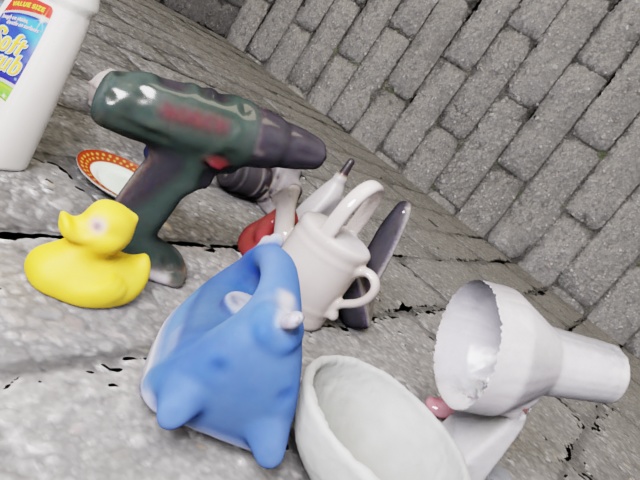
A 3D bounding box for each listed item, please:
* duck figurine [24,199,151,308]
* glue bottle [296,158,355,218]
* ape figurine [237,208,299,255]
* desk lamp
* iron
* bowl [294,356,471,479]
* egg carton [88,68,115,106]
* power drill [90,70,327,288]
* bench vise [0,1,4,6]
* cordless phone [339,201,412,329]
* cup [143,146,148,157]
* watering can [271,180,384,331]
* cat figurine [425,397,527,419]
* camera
[{"bbox_3d":[-0.189,0.006,0.500,0.105,0.086,0.077,17,23,-46],"label":"duck figurine"},{"bbox_3d":[0.004,-0.054,0.894,0.037,0.173,0.078,45,19,31],"label":"glue bottle"},{"bbox_3d":[-0.063,-0.007,0.776,0.076,0.092,0.078,40,17,16],"label":"ape figurine"},{"bbox_3d":[0.182,0.162,0.560,0.204,0.213,0.118,29,17,-18],"label":"desk lamp"},{"bbox_3d":[-0.062,0.060,0.497,0.119,0.141,0.258,29,17,-18],"label":"iron"},{"bbox_3d":[0.039,0.179,0.480,0.168,0.074,0.167,32,16,-10],"label":"bowl"},{"bbox_3d":[-0.304,-0.223,0.951,0.107,0.069,0.151,44,18,28],"label":"egg carton"},{"bbox_3d":[-0.132,-0.059,0.580,0.230,0.208,0.075,24,19,-32],"label":"power drill"},{"bbox_3d":[-0.372,-0.297,0.758,0.207,0.219,0.122,37,16,9],"label":"bench vise"},{"bbox_3d":[0.079,0.022,0.806,0.094,0.185,0.147,34,16,-4],"label":"cordless phone"},{"bbox_3d":[-0.233,-0.164,0.878,0.092,0.095,0.117,16,25,-48],"label":"cup"},{"bbox_3d":[0.006,0.003,0.699,0.173,0.194,0.101,34,16,-2],"label":"watering can"},{"bbox_3d":[0.193,0.181,0.700,0.067,0.117,0.127,13,27,-51],"label":"cat figurine"},{"bbox_3d":[-0.110,-0.121,0.986,0.137,0.100,0.142,16,24,-47],"label":"camera"}]
